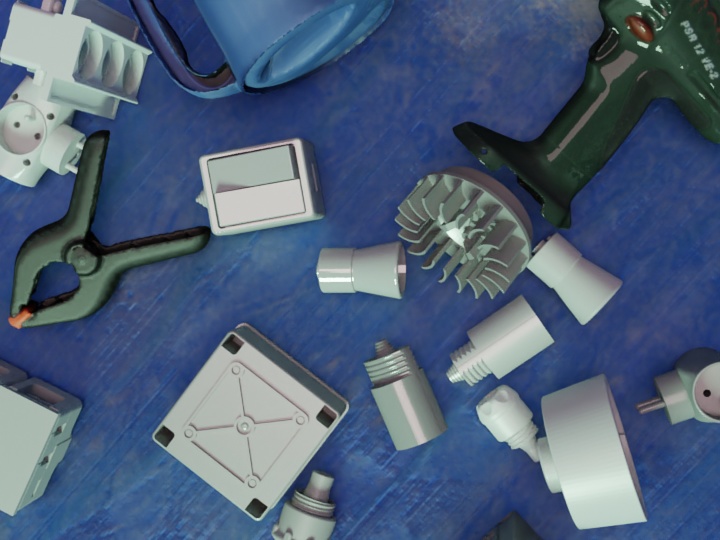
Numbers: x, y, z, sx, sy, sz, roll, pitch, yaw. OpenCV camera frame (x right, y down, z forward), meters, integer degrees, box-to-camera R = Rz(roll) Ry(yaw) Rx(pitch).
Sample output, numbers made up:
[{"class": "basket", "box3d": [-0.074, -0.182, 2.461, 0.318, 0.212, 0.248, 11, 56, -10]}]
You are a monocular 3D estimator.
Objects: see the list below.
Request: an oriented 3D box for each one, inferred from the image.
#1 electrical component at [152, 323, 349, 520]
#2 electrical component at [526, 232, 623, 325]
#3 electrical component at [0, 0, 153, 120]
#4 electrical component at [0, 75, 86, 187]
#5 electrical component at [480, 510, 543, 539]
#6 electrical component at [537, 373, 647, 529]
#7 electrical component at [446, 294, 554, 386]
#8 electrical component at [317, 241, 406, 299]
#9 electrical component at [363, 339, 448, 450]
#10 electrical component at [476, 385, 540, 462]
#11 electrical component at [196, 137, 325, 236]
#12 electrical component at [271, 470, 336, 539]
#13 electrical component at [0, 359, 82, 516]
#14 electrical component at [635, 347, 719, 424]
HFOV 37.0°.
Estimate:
[{"class": "electrical component", "box3d": [-0.083, 0.115, 0.829, 0.109, 0.056, 0.108, 37, 96, 3]}, {"class": "electrical component", "box3d": [0.158, 0.003, 0.805, 0.065, 0.044, 0.044, 43, 96, 8]}, {"class": "electrical component", "box3d": [-0.209, -0.160, 0.797, 0.063, 0.121, 0.078, 18, 95, 8]}, {"class": "electrical component", "box3d": [-0.243, -0.100, 0.842, 0.079, 0.044, 0.077, 29, 95, 3]}, {"class": "electrical component", "box3d": [0.093, 0.241, 0.790, 0.109, 0.109, 0.056, -44, 85, 7]}, {"class": "electrical component", "box3d": [0.163, 0.135, 0.780, 0.060, 0.108, 0.108, -17, 91, 13]}, {"class": "electrical component", "box3d": [0.101, 0.059, 0.812, 0.081, 0.043, 0.043, -35, 89, 7]}, {"class": "electrical component", "box3d": [0.000, 0.000, 0.823, 0.065, 0.044, 0.044, 0, 93, 11]}, {"class": "electrical component", "box3d": [0.032, 0.091, 0.821, 0.043, 0.043, 0.081, -23, 90, 7]}, {"class": "electrical component", "box3d": [0.118, 0.119, 0.818, 0.035, 0.035, 0.061, -40, 90, 7]}, {"class": "electrical component", "box3d": [-0.081, -0.062, 0.818, 0.096, 0.061, 0.061, -10, 92, 7]}, {"class": "electrical component", "box3d": [-0.038, 0.187, 0.834, 0.048, 0.048, 0.062, 19, 88, 5]}, {"class": "electrical component", "box3d": [-0.310, 0.115, 0.851, 0.150, 0.062, 0.089, 26, 95, 5]}, {"class": "electrical component", "box3d": [0.239, 0.088, 0.781, 0.079, 0.077, 0.043, -21, 91, 7]}]
